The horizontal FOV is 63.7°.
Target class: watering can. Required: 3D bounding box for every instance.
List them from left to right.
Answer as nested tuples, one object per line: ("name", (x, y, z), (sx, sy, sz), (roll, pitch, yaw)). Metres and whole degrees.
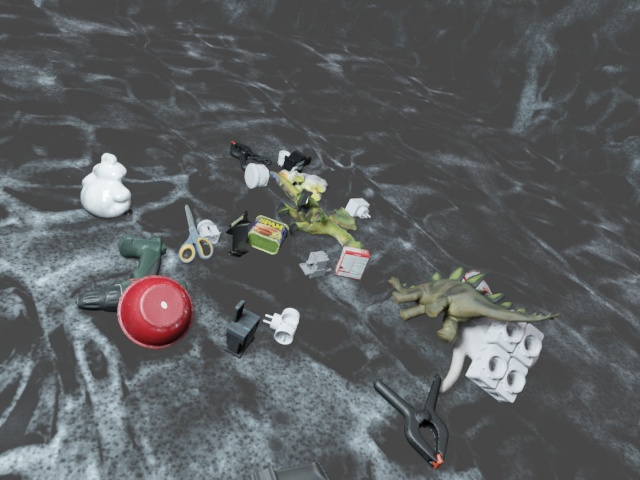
("watering can", (0.395, 0.258, 1.308), (0.349, 0.101, 0.229), (-10, 46, -24))

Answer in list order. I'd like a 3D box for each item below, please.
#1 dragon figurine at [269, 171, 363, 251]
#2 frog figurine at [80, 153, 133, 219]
("dragon figurine", (0.005, -0.081, 1.610), (0.242, 0.120, 0.419), (13, 33, -40))
("frog figurine", (-0.554, -0.138, 1.343), (0.138, 0.156, 0.124), (32, 37, 18))
